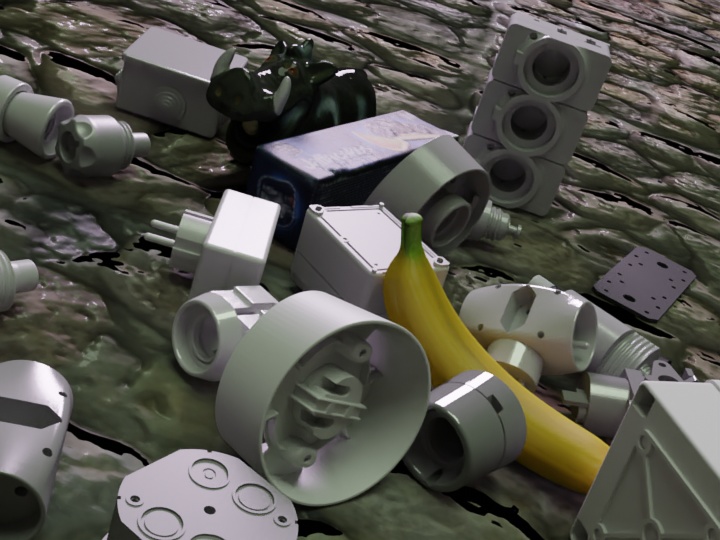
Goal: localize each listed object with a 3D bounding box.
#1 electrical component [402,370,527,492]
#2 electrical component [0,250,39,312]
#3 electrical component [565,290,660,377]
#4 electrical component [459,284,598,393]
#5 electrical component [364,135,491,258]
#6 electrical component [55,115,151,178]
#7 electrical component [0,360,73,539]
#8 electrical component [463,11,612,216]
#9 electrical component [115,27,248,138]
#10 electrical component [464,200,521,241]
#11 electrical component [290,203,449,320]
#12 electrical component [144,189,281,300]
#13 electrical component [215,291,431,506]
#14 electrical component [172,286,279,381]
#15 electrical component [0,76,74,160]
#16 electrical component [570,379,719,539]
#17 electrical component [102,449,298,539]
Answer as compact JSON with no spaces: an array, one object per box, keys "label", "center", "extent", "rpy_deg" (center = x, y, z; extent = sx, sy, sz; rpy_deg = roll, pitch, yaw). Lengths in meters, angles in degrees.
[{"label":"electrical component","center":[0.053,0.086,0.571],"extent":[0.055,0.055,0.047],"rpy_deg":[36,35,29]},{"label":"electrical component","center":[-0.201,0.007,0.565],"extent":[0.062,0.043,0.043],"rpy_deg":[-11,39,-46]},{"label":"electrical component","center":[0.161,0.053,0.714],"extent":[0.081,0.043,0.043],"rpy_deg":[37,32,31]},{"label":"electrical component","center":[0.098,0.051,0.666],"extent":[0.077,0.043,0.079],"rpy_deg":[6,53,33]},{"label":"electrical component","center":[0.044,-0.049,0.772],"extent":[0.099,0.099,0.064],"rpy_deg":[-14,48,-47]},{"label":"electrical component","center":[-0.177,-0.087,0.753],"extent":[0.062,0.043,0.043],"rpy_deg":[-8,38,-44]},{"label":"electrical component","center":[-0.169,0.074,0.461],"extent":[0.079,0.043,0.077],"rpy_deg":[13,28,-12]},{"label":"electrical component","center":[0.146,-0.133,0.929],"extent":[0.089,0.150,0.061],"rpy_deg":[20,26,1]},{"label":"electrical component","center":[-0.148,-0.155,0.892],"extent":[0.100,0.048,0.099],"rpy_deg":[18,27,-3]},{"label":"electrical component","center":[0.088,-0.042,0.844],"extent":[0.078,0.040,0.040],"rpy_deg":[18,27,-2]},{"label":"electrical component","center":[0.000,0.000,0.687],"extent":[0.062,0.061,0.096],"rpy_deg":[-5,35,-36]},{"label":"electrical component","center":[-0.095,-0.015,0.668],"extent":[0.076,0.047,0.083],"rpy_deg":[16,27,-5]},{"label":"electrical component","center":[-0.019,0.062,0.526],"extent":[0.064,0.099,0.099],"rpy_deg":[30,28,33]},{"label":"electrical component","center":[-0.070,0.036,0.595],"extent":[0.055,0.048,0.066],"rpy_deg":[-1,32,-48]},{"label":"electrical component","center":[-0.235,-0.107,0.751],"extent":[0.055,0.045,0.045],"rpy_deg":[22,27,7]},{"label":"electrical component","center":[0.161,0.125,0.509],"extent":[0.056,0.108,0.108],"rpy_deg":[4,31,-22]},{"label":"electrical component","center":[-0.067,0.116,0.440],"extent":[0.080,0.051,0.080],"rpy_deg":[15,27,-8]}]
